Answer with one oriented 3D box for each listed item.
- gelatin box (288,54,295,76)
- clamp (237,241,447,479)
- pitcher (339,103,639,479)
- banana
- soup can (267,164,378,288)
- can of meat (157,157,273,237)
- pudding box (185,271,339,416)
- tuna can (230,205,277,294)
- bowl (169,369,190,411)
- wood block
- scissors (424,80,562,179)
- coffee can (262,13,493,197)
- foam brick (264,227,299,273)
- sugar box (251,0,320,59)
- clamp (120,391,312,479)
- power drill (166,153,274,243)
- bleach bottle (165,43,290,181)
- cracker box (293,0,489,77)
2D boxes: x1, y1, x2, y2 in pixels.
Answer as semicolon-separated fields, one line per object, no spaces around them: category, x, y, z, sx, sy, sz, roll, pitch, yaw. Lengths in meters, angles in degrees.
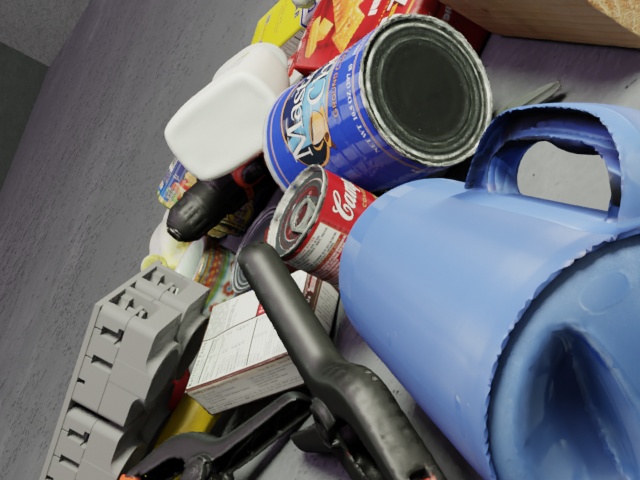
gelatin box;-0.034;-0.149;1.108;0.073;0.030;0.089;-30;39;53
clamp;0.011;0.093;0.634;0.036;0.164;0.210;-25;23;-17
pitcher;0.092;0.028;0.498;0.149;0.145;0.243;-48;19;-2
banana;-0.095;0.135;0.887;0.198;0.037;0.070;-56;4;-7
soup can;0.025;0.002;0.713;0.069;0.102;0.068;-48;26;33
can of meat;-0.102;-0.060;1.069;0.084;0.102;0.057;-60;21;15
pudding box;-0.044;0.078;0.819;0.114;0.039;0.090;-25;35;35
tuna can;-0.044;0.014;0.944;0.086;0.033;0.086;-48;26;33
bowl;-0.171;0.159;1.037;0.162;0.055;0.162;-48;26;33
wood block;0.146;-0.182;0.666;0.091;0.090;0.206;-62;21;3
scissors;0.091;-0.052;0.743;0.202;0.016;0.096;-4;63;65
coffee can;0.036;-0.082;0.737;0.141;0.102;0.102;-22;46;59
foam brick;-0.006;0.001;0.849;0.078;0.053;0.051;-45;29;40
sugar box;-0.019;-0.236;1.153;0.177;0.048;0.093;-34;35;53
clamp;-0.079;0.184;0.780;0.172;0.039;0.120;-24;38;29
power drill;-0.044;-0.066;0.943;0.184;0.057;0.188;-47;20;-19
bleach bottle;-0.065;-0.135;0.962;0.103;0.068;0.250;-33;16;18
cracker box;0.069;-0.199;0.880;0.164;0.072;0.214;-64;22;-1
